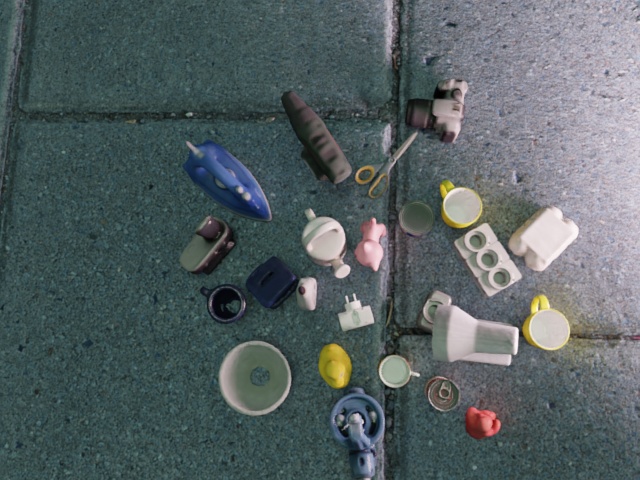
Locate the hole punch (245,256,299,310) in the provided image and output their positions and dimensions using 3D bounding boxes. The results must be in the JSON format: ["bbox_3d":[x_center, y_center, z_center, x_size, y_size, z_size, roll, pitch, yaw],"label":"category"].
[{"bbox_3d":[-0.117,0.101,1.355,0.101,0.091,0.109,43,86,10],"label":"hole punch"}]

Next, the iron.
[{"bbox_3d":[-0.222,-0.144,1.379,0.258,0.141,0.119,40,86,10],"label":"iron"}]

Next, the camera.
[{"bbox_3d":[0.280,-0.324,1.392,0.136,0.101,0.143,9,81,6],"label":"camera"}]

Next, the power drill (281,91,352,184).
[{"bbox_3d":[-0.008,-0.222,1.342,0.075,0.208,0.229,-36,79,-2],"label":"power drill"}]

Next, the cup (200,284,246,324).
[{"bbox_3d":[-0.223,0.147,1.353,0.117,0.095,0.092,27,83,9],"label":"cup"}]

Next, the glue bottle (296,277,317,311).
[{"bbox_3d":[-0.034,0.119,1.304,0.037,0.173,0.078,3,80,5],"label":"glue bottle"}]

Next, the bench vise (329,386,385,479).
[{"bbox_3d":[0.093,0.423,1.218,0.121,0.220,0.207,-25,79,0],"label":"bench vise"}]

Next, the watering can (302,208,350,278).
[{"bbox_3d":[0.014,0.003,1.309,0.172,0.194,0.101,38,85,10],"label":"watering can"}]

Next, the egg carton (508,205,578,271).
[{"bbox_3d":[0.518,-0.006,1.335,0.150,0.069,0.107,-45,80,-4],"label":"egg carton"}]

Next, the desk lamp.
[{"bbox_3d":[0.334,0.210,1.239,0.203,0.213,0.118,6,81,6],"label":"desk lamp"}]

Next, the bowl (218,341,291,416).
[{"bbox_3d":[-0.146,0.318,1.329,0.167,0.075,0.167,-1,80,4],"label":"bowl"}]

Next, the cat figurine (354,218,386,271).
[{"bbox_3d":[0.117,0.010,1.339,0.067,0.118,0.128,8,81,6],"label":"cat figurine"}]

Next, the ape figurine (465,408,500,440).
[{"bbox_3d":[0.358,0.406,1.266,0.076,0.092,0.077,-44,80,-4],"label":"ape figurine"}]

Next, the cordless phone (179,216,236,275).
[{"bbox_3d":[-0.279,0.005,1.336,0.094,0.185,0.148,35,85,10],"label":"cordless phone"}]

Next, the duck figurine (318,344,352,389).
[{"bbox_3d":[0.033,0.291,1.314,0.077,0.086,0.104,-15,79,2],"label":"duck figurine"}]
